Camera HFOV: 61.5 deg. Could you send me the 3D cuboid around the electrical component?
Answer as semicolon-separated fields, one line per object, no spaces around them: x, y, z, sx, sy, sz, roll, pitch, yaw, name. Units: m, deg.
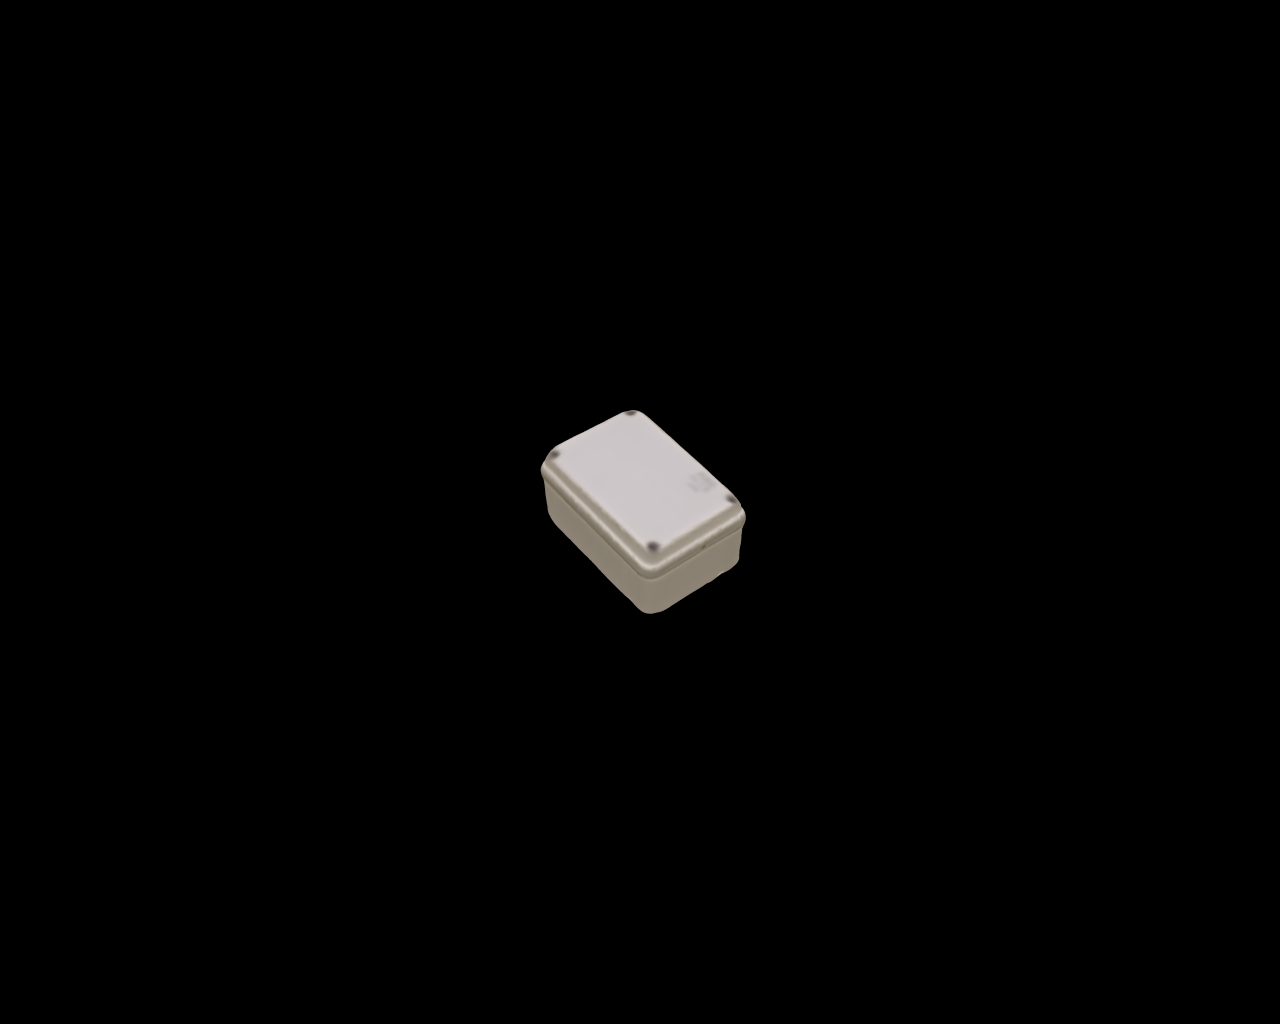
0.001;-0.003;0.650;0.078;0.057;0.113;-30;54;-24;electrical component
